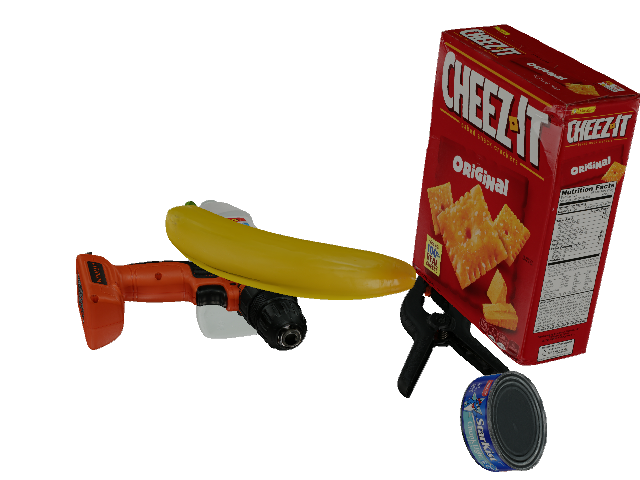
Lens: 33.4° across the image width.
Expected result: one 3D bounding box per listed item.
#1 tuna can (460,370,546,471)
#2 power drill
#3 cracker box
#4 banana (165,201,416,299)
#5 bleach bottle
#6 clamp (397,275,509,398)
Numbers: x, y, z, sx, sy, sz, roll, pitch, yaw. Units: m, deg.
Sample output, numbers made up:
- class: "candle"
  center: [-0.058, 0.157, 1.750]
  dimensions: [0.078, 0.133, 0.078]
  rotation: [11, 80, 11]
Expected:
- class: "tuna can"
  center: [0.160, 0.159, 0.933]
  dimensions: [0.034, 0.086, 0.085]
  rotation: [-16, -11, 43]
- class: "power drill"
  center: [-0.118, 0.053, 0.952]
  dimensions: [0.187, 0.057, 0.185]
  rotation: [-3, 23, -19]
- class: "cracker box"
  center: [0.145, -0.037, 0.815]
  dimensions: [0.072, 0.214, 0.164]
  rotation: [-10, 32, -24]
- class: "banana"
  center: [-0.036, 0.005, 0.704]
  dimensions: [0.198, 0.037, 0.069]
  rotation: [19, 36, 31]
- class: "bleach bottle"
  center: [-0.109, 0.017, 1.196]
  dimensions: [0.102, 0.068, 0.251]
  rotation: [-6, 27, -15]
- class: "clamp"
  center: [0.142, 0.103, 1.167]
  dimensions: [0.120, 0.171, 0.039]
  rotation: [6, -44, -5]
